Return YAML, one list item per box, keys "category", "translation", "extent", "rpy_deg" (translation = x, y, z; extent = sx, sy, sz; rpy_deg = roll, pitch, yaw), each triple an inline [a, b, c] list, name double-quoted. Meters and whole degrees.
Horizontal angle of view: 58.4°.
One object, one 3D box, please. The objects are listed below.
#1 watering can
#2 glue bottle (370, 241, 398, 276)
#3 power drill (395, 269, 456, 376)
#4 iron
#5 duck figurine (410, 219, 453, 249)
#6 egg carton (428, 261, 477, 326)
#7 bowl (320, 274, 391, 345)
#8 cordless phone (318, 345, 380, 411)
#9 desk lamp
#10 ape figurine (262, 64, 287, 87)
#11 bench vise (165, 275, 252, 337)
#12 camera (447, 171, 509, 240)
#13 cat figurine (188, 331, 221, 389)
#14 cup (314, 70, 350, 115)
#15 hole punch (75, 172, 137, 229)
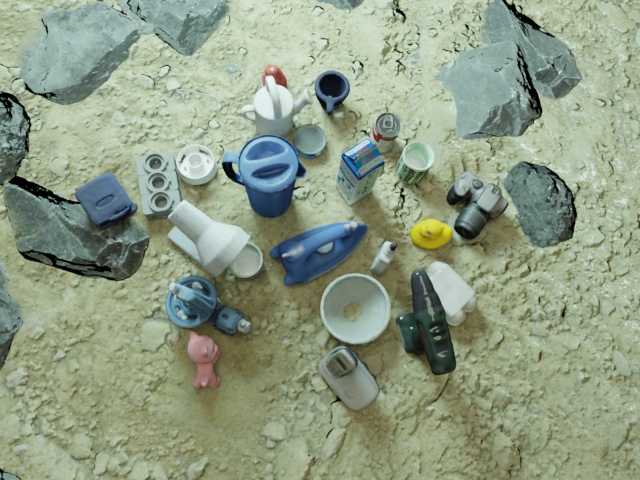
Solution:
- category: "watering can"
  translation: [-0.107, -0.336, 1.415]
  extent: [0.173, 0.194, 0.101]
  rpy_deg: [-33, 80, -12]
- category: "glue bottle"
  translation: [0.159, 0.032, 1.351]
  extent: [0.037, 0.173, 0.078]
  rpy_deg: [28, 75, 3]
- category: "power drill"
  translation: [0.234, 0.192, 1.296]
  extent: [0.075, 0.208, 0.229]
  rpy_deg: [-16, 77, -9]
- category: "iron"
  translation: [0.013, 0.005, 1.362]
  extent: [0.258, 0.141, 0.118]
  rpy_deg: [-27, 79, -11]
- category: "duck figurine"
  translation: [0.283, -0.022, 1.421]
  extent: [0.104, 0.086, 0.077]
  rpy_deg: [-1, 75, -5]
- category: "egg carton"
  translation: [0.307, 0.129, 1.391]
  extent: [0.107, 0.069, 0.150]
  rpy_deg: [-43, 82, -14]
- category: "bowl"
  translation: [0.081, 0.167, 1.359]
  extent: [0.167, 0.074, 0.167]
  rpy_deg: [1, 75, -4]
- category: "cordless phone"
  translation: [0.072, 0.301, 1.265]
  extent: [0.094, 0.185, 0.147]
  rpy_deg: [-41, 82, -13]
- category: "desk lamp"
  translation: [-0.261, -0.004, 1.303]
  extent: [0.203, 0.213, 0.118]
  rpy_deg: [37, 75, 5]
- category: "ape figurine"
  translation: [-0.123, -0.425, 1.490]
  extent: [0.076, 0.092, 0.078]
  rpy_deg: [27, 75, 3]
- category: "bench vise"
  translation: [-0.250, 0.137, 1.264]
  extent: [0.207, 0.219, 0.121]
  rpy_deg: [7, 75, -3]
- category: "camera"
  translation: [0.384, -0.082, 1.438]
  extent: [0.143, 0.101, 0.137]
  rpy_deg: [34, 75, 5]
- category: "cat figurine"
  translation: [-0.260, 0.269, 1.281]
  extent: [0.067, 0.117, 0.128]
  rpy_deg: [-4, 75, -6]
- category: "cup"
  translation: [0.028, -0.366, 1.486]
  extent: [0.091, 0.095, 0.118]
  rpy_deg: [5, 75, -3]
- category: "hole punch"
  translation: [-0.510, -0.094, 1.370]
  extent: [0.109, 0.091, 0.101]
  rpy_deg: [-34, 80, -12]
